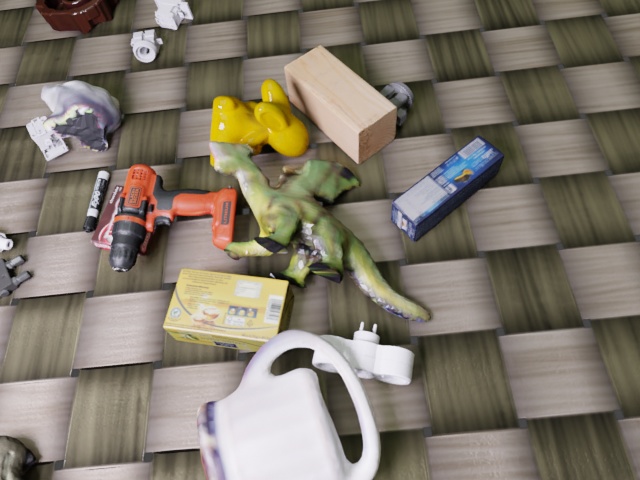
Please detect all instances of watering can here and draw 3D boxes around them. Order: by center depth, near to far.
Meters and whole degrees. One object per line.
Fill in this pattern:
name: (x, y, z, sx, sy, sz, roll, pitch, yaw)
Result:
watering can: (-0.025, 0.291, 0.633, 0.224, 0.102, 0.353, -18, 71, -3)

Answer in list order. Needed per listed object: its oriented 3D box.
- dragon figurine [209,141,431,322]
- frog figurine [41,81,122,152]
dragon figurine: (0.002, -0.041, 0.815, 0.410, 0.119, 0.248, 24, 55, -5)
frog figurine: (-0.451, -0.262, 0.976, 0.137, 0.120, 0.163, 4, 46, -30)
